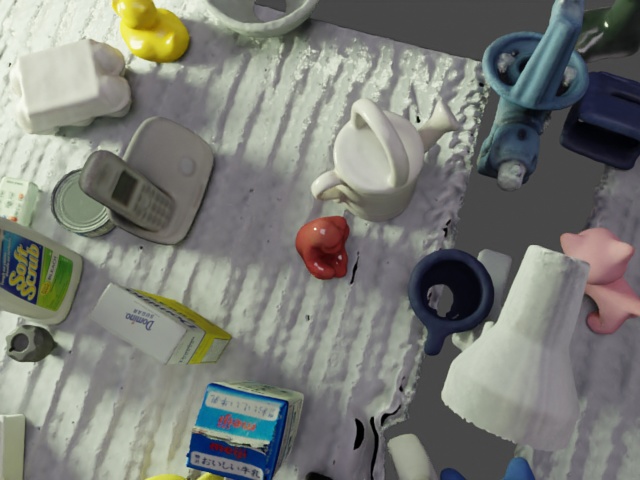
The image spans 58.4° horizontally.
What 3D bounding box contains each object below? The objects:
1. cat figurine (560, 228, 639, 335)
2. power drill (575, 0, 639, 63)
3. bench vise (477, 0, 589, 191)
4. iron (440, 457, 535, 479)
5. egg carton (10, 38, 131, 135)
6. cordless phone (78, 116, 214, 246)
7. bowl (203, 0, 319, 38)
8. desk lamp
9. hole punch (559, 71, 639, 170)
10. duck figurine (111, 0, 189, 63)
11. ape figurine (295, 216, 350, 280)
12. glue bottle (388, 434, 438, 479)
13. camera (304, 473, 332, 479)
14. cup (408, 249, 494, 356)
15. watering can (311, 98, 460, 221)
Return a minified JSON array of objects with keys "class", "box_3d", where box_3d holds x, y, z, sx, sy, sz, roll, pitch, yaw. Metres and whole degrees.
[{"class":"cat figurine","box_3d":[0.319,0.039,0.637,0.067,0.118,0.127,-35,78,-5]},{"class":"power drill","box_3d":[0.360,-0.294,0.664,0.229,0.208,0.075,-11,77,1]},{"class":"bench vise","box_3d":[0.248,-0.164,0.634,0.121,0.220,0.207,-3,77,2]},{"class":"iron","box_3d":[0.194,0.358,0.558,0.118,0.141,0.258,-10,77,1]},{"class":"egg carton","box_3d":[-0.323,-0.198,0.746,0.150,0.069,0.107,-16,77,-1]},{"class":"cordless phone","box_3d":[-0.198,-0.082,0.654,0.094,0.185,0.148,15,78,6]},{"class":"bowl","box_3d":[-0.073,-0.333,0.762,0.167,0.075,0.167,-1,77,3]},{"class":"desk lamp","box_3d":[0.197,0.095,0.581,0.118,0.213,0.203,18,79,7]},{"class":"hole punch","box_3d":[0.359,-0.155,0.693,0.108,0.091,0.101,22,79,8]},{"class":"duck figurine","box_3d":[-0.227,-0.288,0.754,0.104,0.086,0.077,29,80,9]},{"class":"ape figurine","box_3d":[0.006,0.002,0.673,0.076,0.092,0.078,36,81,10]},{"class":"glue bottle","box_3d":[0.099,0.242,0.573,0.037,0.173,0.078,-18,77,-1]},{"class":"camera","box_3d":[0.020,0.336,0.592,0.136,0.101,0.143,17,79,7]},{"class":"cup","box_3d":[0.138,0.076,0.649,0.091,0.095,0.118,18,79,7]},{"class":"watering can","box_3d":[0.071,-0.099,0.641,0.101,0.194,0.173,39,82,11]}]
